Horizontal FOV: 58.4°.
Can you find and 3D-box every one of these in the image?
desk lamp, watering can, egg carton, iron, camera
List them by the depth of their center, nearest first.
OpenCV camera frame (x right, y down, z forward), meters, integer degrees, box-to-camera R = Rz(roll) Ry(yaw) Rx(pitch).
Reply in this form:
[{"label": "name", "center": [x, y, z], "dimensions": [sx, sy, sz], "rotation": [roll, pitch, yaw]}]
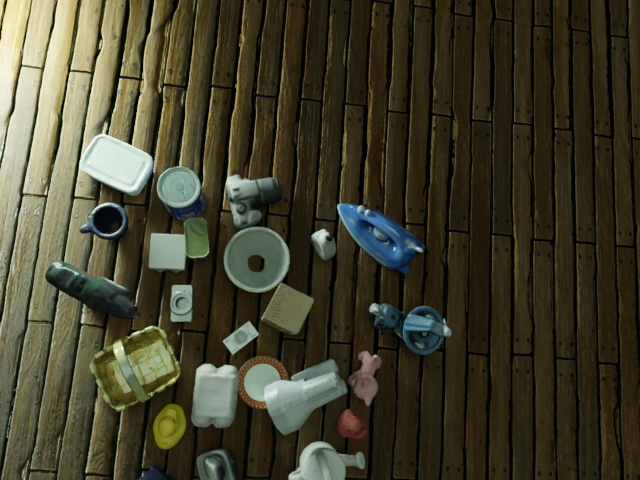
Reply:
[{"label": "watering can", "center": [0.016, 0.534, 1.339], "dimensions": [0.173, 0.194, 0.101], "rotation": [-35, 85, -12]}, {"label": "desk lamp", "center": [-0.029, 0.362, 1.355], "dimensions": [0.203, 0.213, 0.118], "rotation": [-24, 83, -11]}, {"label": "egg carton", "center": [-0.254, 0.380, 1.396], "dimensions": [0.107, 0.069, 0.150], "rotation": [5, 79, -7]}, {"label": "camera", "center": [-0.166, -0.106, 1.483], "dimensions": [0.137, 0.100, 0.143], "rotation": [-13, 81, -10]}, {"label": "iron", "center": [0.158, -0.027, 1.490], "dimensions": [0.258, 0.141, 0.119], "rotation": [37, 77, 0]}]

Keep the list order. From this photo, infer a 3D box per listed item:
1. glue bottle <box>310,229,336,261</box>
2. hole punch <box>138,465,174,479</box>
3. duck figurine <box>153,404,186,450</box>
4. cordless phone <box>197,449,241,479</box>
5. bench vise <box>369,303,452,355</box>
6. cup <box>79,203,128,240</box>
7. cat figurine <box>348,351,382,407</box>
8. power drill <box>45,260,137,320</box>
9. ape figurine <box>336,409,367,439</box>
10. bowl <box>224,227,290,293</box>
[{"label": "glue bottle", "center": [0.013, 0.005, 1.449], "dimensions": [0.037, 0.173, 0.078], "rotation": [-34, 85, -12]}, {"label": "hole punch", "center": [-0.390, 0.594, 1.327], "dimensions": [0.101, 0.091, 0.109], "rotation": [38, 77, 1]}, {"label": "duck figurine", "center": [-0.361, 0.447, 1.361], "dimensions": [0.077, 0.086, 0.104], "rotation": [13, 78, -5]}, {"label": "cordless phone", "center": [-0.230, 0.560, 1.306], "dimensions": [0.094, 0.185, 0.147], "rotation": [-20, 82, -10]}, {"label": "bench vise", "center": [0.226, 0.219, 1.413], "dimensions": [0.207, 0.219, 0.121], "rotation": [6, 79, -6]}, {"label": "cup", "center": [-0.528, -0.033, 1.424], "dimensions": [0.118, 0.095, 0.092], "rotation": [-20, 83, -11]}, {"label": "cat figurine", "center": [0.118, 0.344, 1.427], "dimensions": [0.067, 0.117, 0.128], "rotation": [23, 77, -2]}, {"label": "power drill", "center": [-0.513, 0.126, 1.338], "dimensions": [0.229, 0.208, 0.076], "rotation": [27, 77, -2]}, {"label": "ape figurine", "center": [0.080, 0.458, 1.414], "dimensions": [0.076, 0.092, 0.078], "rotation": [-15, 82, -10]}, {"label": "bowl", "center": [-0.162, 0.054, 1.467], "dimensions": [0.167, 0.074, 0.167], "rotation": [1, 79, -7]}]
